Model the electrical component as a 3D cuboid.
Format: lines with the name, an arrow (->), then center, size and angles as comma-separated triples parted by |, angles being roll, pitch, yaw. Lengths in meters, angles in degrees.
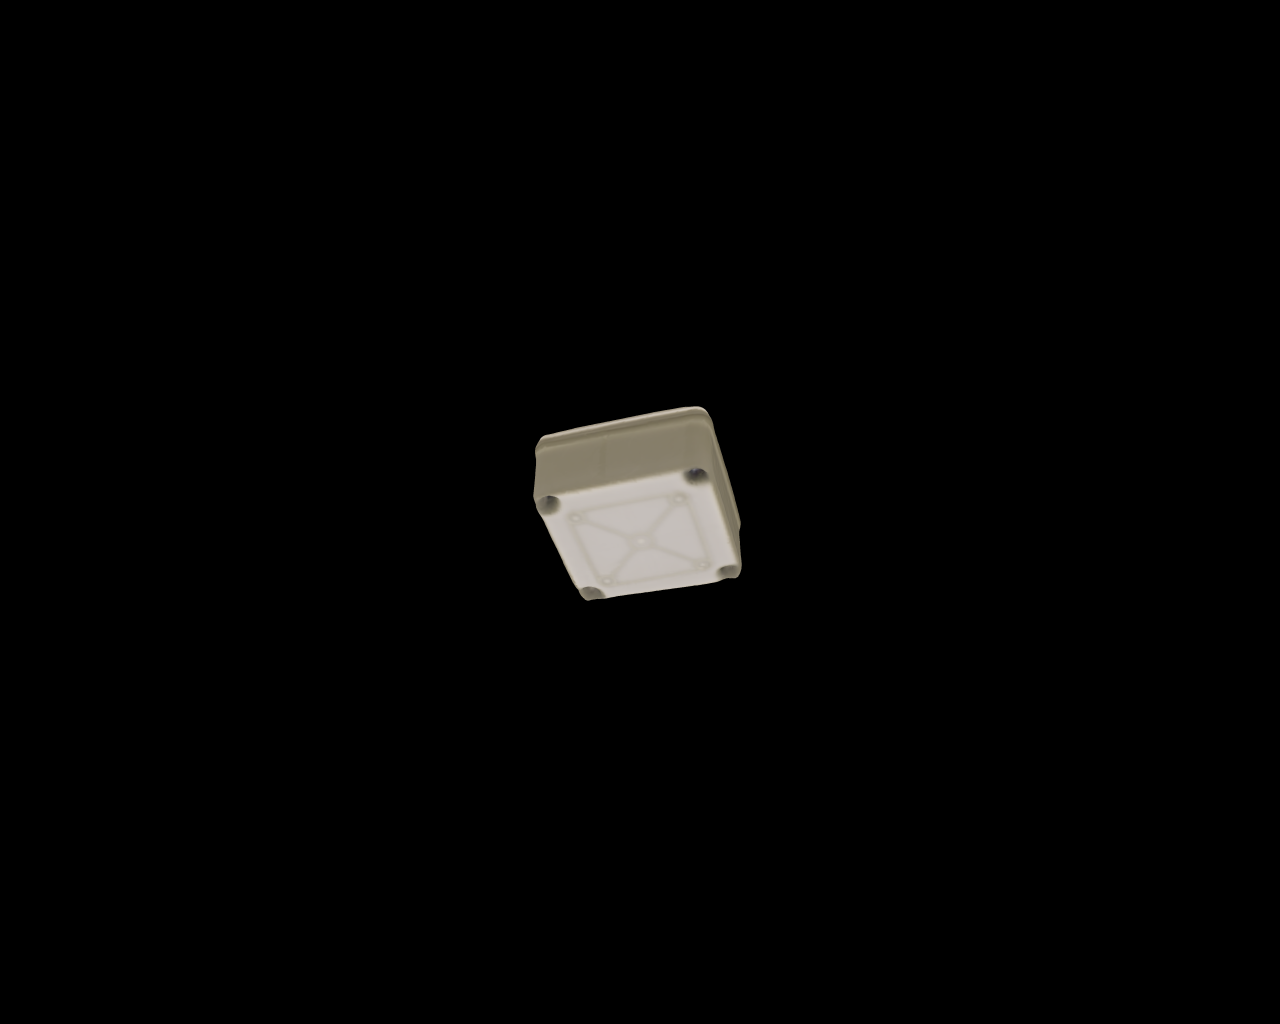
electrical component -> 0.001, -0.003, 0.650 | 0.109, 0.056, 0.108 | -10, -43, 11
